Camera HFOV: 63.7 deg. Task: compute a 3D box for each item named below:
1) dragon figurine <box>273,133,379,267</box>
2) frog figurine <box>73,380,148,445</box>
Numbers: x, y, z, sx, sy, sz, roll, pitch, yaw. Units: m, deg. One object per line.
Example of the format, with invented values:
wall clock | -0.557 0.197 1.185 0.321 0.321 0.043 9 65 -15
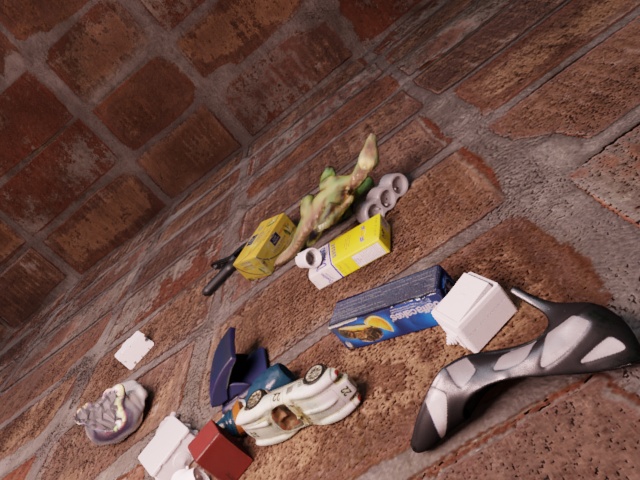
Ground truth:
dragon figurine | 0.003 -0.056 1.115 0.406 0.122 0.245 -53 2 14
frog figurine | -0.436 0.376 1.131 0.138 0.123 0.157 -53 -12 -10
